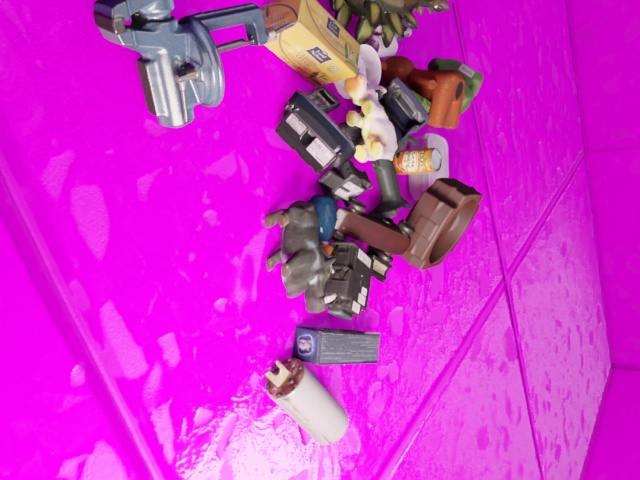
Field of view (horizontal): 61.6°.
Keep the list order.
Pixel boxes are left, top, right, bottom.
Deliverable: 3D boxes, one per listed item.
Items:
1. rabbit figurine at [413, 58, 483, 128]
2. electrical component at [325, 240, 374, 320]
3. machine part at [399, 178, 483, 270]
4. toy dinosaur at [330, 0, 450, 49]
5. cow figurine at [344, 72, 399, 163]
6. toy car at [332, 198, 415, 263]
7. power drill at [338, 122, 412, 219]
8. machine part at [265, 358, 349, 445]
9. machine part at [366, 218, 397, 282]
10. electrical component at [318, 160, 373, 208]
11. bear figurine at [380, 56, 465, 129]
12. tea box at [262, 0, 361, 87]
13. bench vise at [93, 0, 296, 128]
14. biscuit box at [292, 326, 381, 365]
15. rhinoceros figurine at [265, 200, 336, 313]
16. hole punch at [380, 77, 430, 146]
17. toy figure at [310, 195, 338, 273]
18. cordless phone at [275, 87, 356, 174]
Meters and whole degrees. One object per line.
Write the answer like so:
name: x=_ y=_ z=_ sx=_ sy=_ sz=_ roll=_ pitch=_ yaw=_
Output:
rabbit figurine: x=0.273 y=-0.335 z=1.271 sx=0.159 sy=0.170 sz=0.121 roll=27 pitch=58 yaw=-3
electrical component: x=0.052 y=0.080 z=1.016 sx=0.114 sy=0.058 sz=0.134 roll=41 pitch=57 yaw=-56
machine part: x=0.267 y=-0.039 z=1.214 sx=0.201 sy=0.087 sz=0.201 roll=-7 pitch=129 yaw=-55
toy dinosaur: x=0.089 y=-0.484 z=1.039 sx=0.471 sy=0.105 sz=0.198 roll=-2 pitch=85 yaw=-35
cow figurine: x=0.101 y=-0.229 z=1.005 sx=0.098 sy=0.068 sz=0.167 roll=-11 pitch=89 yaw=-47
toy car: x=0.100 y=-0.020 z=1.059 sx=0.202 sy=0.053 sz=0.089 roll=21 pitch=115 yaw=-33
power drill: x=0.116 y=-0.148 z=1.114 sx=0.232 sy=0.086 sz=0.207 roll=-23 pitch=99 yaw=-52
machine part: x=-0.019 y=0.278 z=0.921 sx=0.243 sy=0.079 sz=0.079 roll=54 pitch=50 yaw=-35
machine part: x=0.129 y=0.017 z=1.152 sx=0.084 sy=0.039 sz=0.139 roll=23 pitch=72 yaw=-40
electrical component: x=0.036 y=-0.110 z=0.999 sx=0.119 sy=0.075 sz=0.048 roll=19 pitch=40 yaw=-47
bear figurine: x=0.206 y=-0.323 z=1.160 sx=0.120 sy=0.196 sz=0.131 roll=-16 pitch=121 yaw=-58
tea box: x=-0.016 y=-0.342 z=0.929 sx=0.169 sy=0.098 sz=0.068 roll=25 pitch=69 yaw=-47
bench vise: x=-0.162 y=-0.272 z=0.708 sx=0.240 sy=0.129 sz=0.223 roll=-26 pitch=118 yaw=-30
biscuit box: x=0.035 y=0.197 z=1.006 sx=0.202 sy=0.059 sz=0.062 roll=16 pitch=78 yaw=-51
rhinoceros figurine: x=-0.029 y=0.029 z=0.898 sx=0.112 sy=0.073 sz=0.190 roll=-11 pitch=94 yaw=-34
hole punch: x=0.164 y=-0.261 z=1.080 sx=0.142 sy=0.092 sz=0.116 roll=48 pitch=27 yaw=0
toy figure: x=0.000 y=-0.003 z=0.970 sx=0.058 sy=0.064 sz=0.154 roll=111 pitch=-15 yaw=-88
cordless phone: x=0.016 y=-0.208 z=0.961 sx=0.146 sy=0.088 sz=0.184 roll=44 pitch=33 yaw=-3
